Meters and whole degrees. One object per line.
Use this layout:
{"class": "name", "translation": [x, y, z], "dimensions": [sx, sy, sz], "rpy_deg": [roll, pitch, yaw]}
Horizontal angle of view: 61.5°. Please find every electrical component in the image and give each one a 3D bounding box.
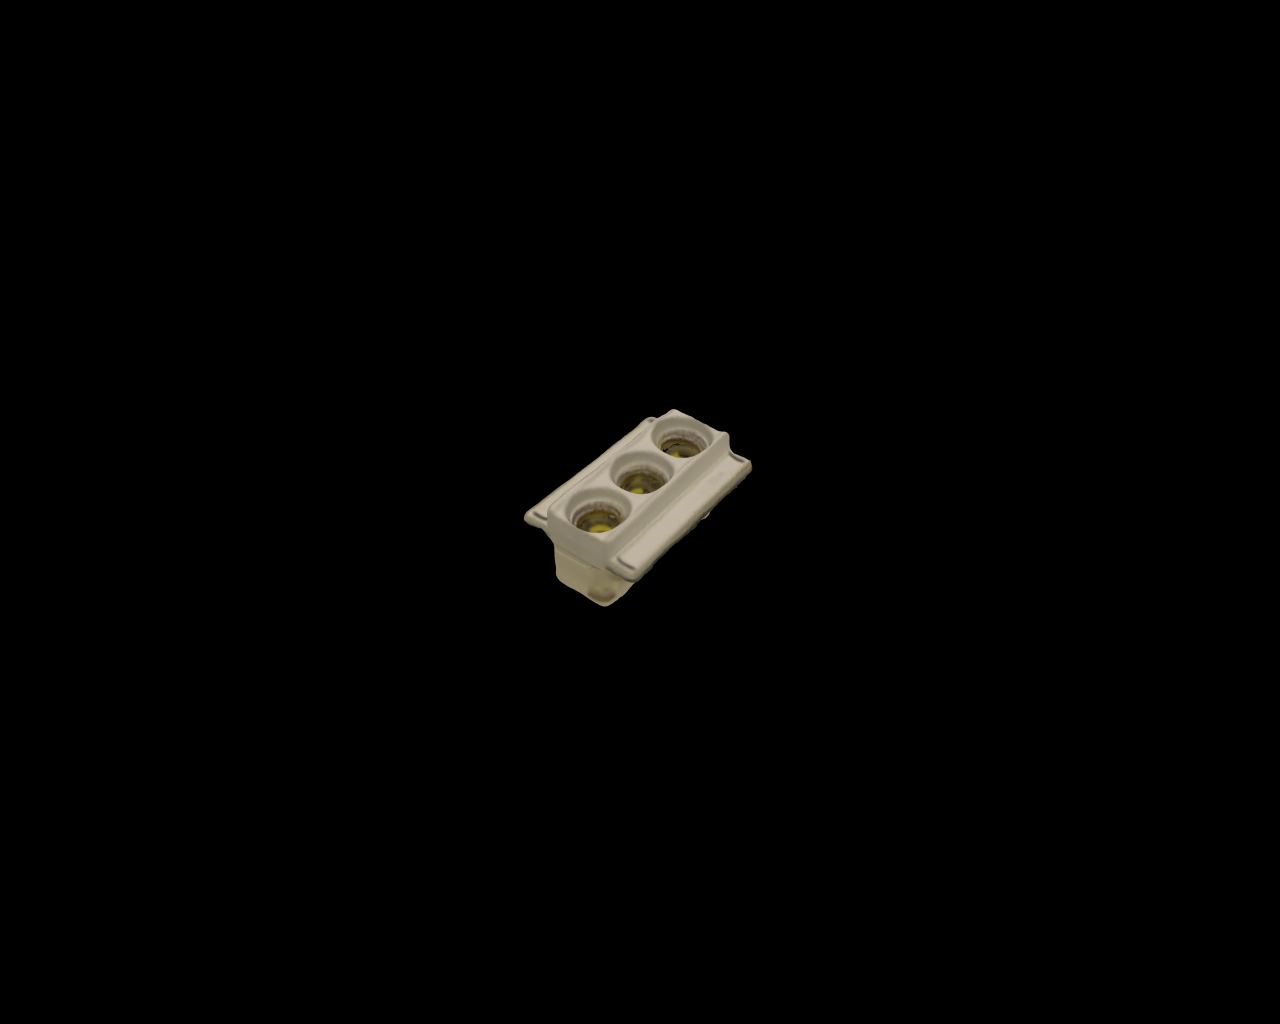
{"class": "electrical component", "translation": [0.001, -0.003, 0.650], "dimensions": [0.079, 0.063, 0.121], "rpy_deg": [27, 50, 26]}
